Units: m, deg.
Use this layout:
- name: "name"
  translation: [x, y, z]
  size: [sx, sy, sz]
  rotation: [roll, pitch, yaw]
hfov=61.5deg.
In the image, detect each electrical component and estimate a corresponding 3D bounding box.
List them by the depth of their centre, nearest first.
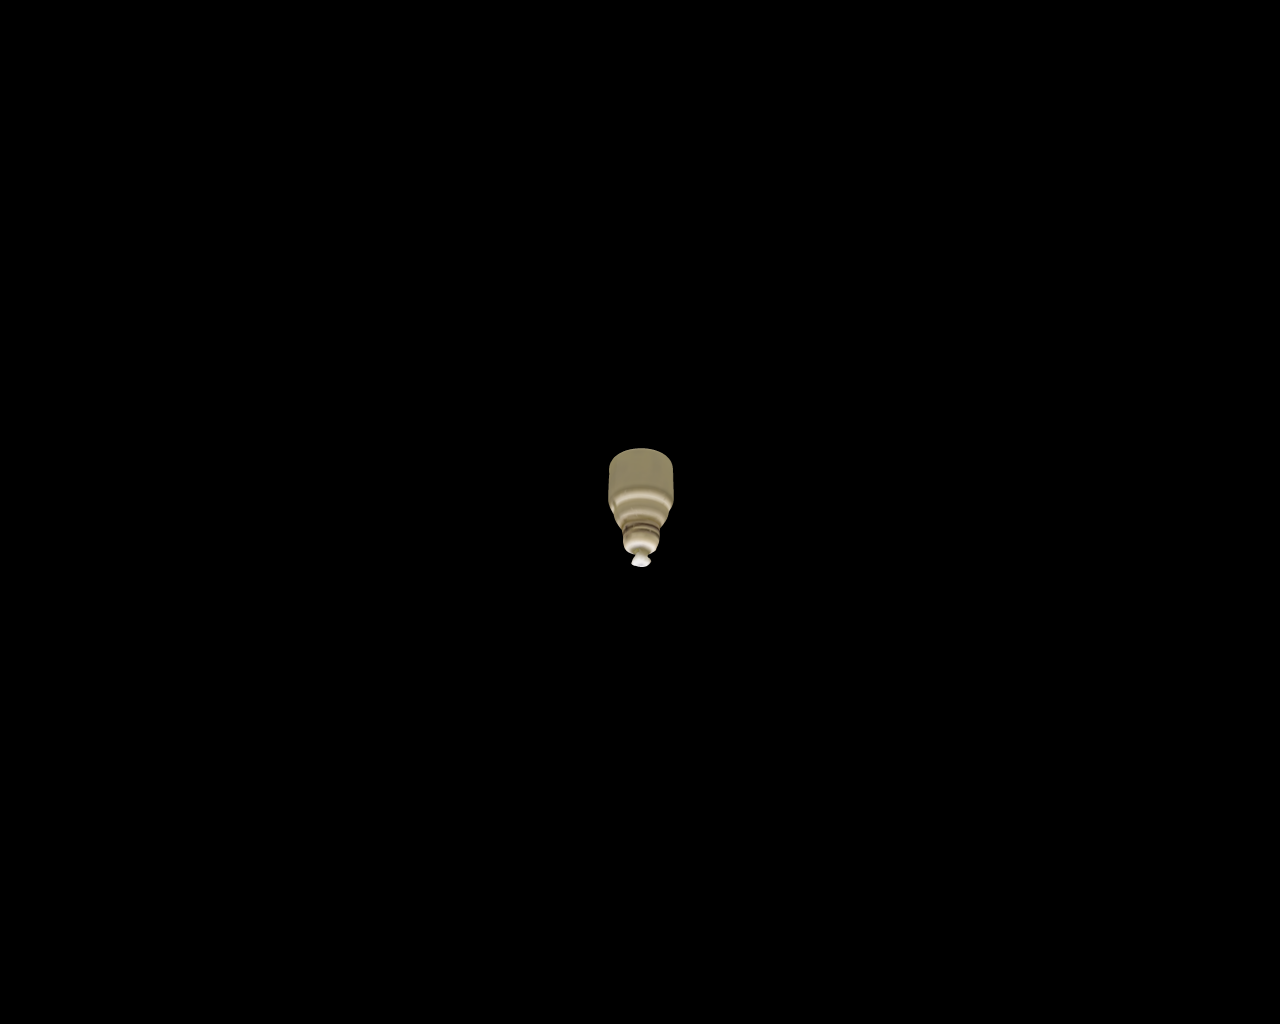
- name: "electrical component"
  translation: [0.001, -0.003, 0.650]
  size: [0.040, 0.078, 0.040]
  rotation: [0, -31, 0]
